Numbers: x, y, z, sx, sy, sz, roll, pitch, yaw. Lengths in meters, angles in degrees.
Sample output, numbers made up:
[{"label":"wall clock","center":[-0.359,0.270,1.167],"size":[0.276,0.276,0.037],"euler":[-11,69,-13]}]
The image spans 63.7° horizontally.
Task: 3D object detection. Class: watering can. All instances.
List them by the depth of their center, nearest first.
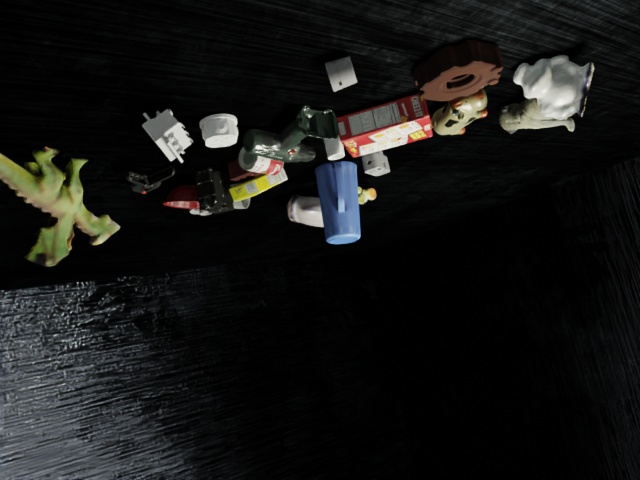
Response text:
[{"label":"watering can","center":[0.006,-0.096,1.916],"size":[0.224,0.104,0.346],"euler":[10,176,14]}]

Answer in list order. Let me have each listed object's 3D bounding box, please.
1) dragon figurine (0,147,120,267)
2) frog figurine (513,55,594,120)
[{"label":"dragon figurine","center":[-0.594,-0.064,1.121],"size":[0.122,0.244,0.409],"euler":[-10,173,19]},{"label":"frog figurine","center":[0.517,-0.345,1.157],"size":[0.160,0.134,0.125],"euler":[15,-148,24]}]
